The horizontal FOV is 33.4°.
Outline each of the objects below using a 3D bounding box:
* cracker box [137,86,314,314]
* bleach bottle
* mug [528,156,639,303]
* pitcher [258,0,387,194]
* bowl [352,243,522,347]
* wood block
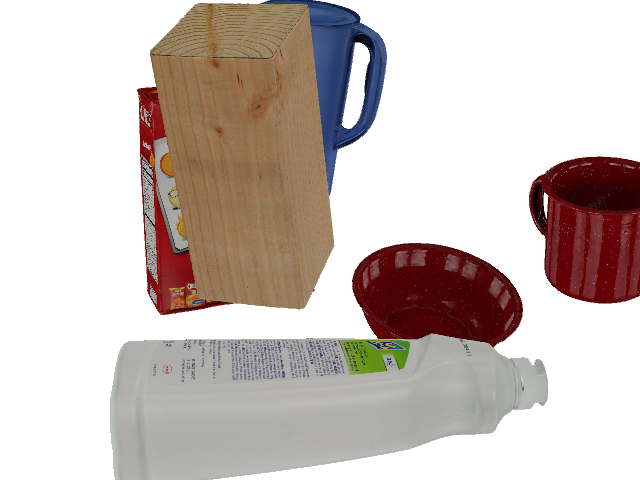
[{"bbox_3d":[-0.090,-0.046,1.043,0.164,0.214,0.072,-8,22,-21],"label":"cracker box"},{"bbox_3d":[0.009,0.093,0.623,0.250,0.068,0.102,-2,19,-5],"label":"bleach bottle"},{"bbox_3d":[0.202,-0.011,0.803,0.093,0.081,0.117,-24,35,-32],"label":"mug"},{"bbox_3d":[-0.019,-0.165,1.305,0.144,0.243,0.149,-7,27,-25],"label":"pitcher"},{"bbox_3d":[0.106,0.070,1.010,0.162,0.055,0.162,6,34,-4],"label":"bowl"},{"bbox_3d":[-0.052,-0.060,0.788,0.090,0.206,0.090,5,36,17],"label":"wood block"}]
